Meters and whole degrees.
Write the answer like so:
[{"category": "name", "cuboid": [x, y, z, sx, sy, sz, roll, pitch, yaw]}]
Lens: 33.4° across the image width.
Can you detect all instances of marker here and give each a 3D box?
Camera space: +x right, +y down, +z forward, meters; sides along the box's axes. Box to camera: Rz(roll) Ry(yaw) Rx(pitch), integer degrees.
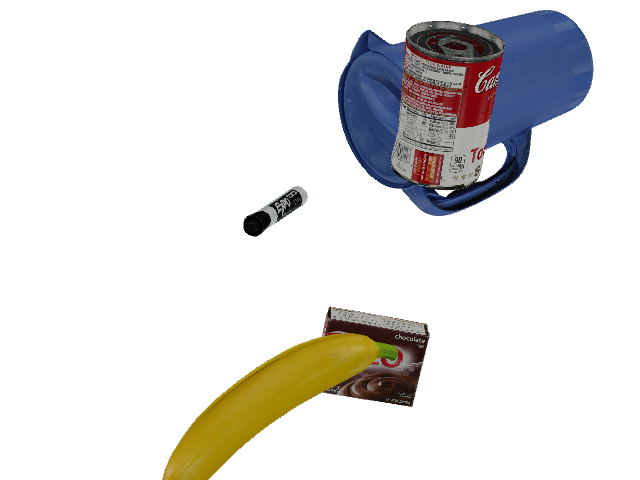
[{"category": "marker", "cuboid": [-0.039, -0.026, 0.942, 0.020, 0.020, 0.121, 0, 15, 19]}]

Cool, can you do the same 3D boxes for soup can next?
[{"category": "soup can", "cuboid": [0.088, -0.095, 0.755, 0.068, 0.102, 0.068, 4, 31, -3]}]

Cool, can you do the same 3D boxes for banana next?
[{"category": "banana", "cuboid": [-0.035, 0.117, 0.743, 0.198, 0.069, 0.037, -31, 41, -2]}]

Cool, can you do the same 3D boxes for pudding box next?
[{"category": "pudding box", "cuboid": [0.055, 0.126, 1.162, 0.113, 0.090, 0.039, 9, 24, -4]}]

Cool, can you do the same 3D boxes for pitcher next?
[{"category": "pitcher", "cuboid": [0.151, -0.137, 1.042, 0.242, 0.149, 0.145, -21, 45, -29]}]
